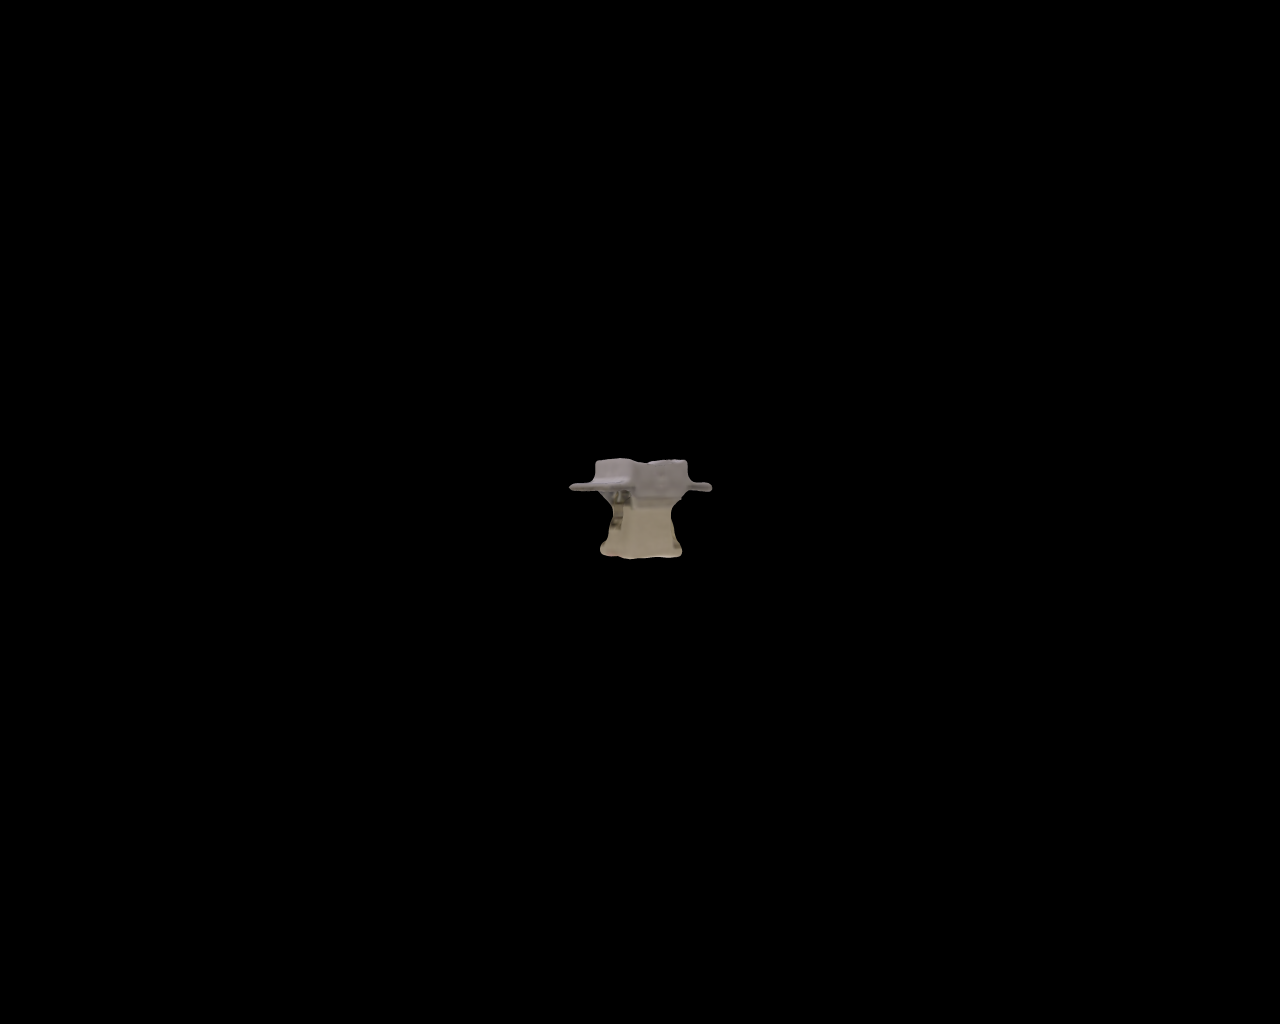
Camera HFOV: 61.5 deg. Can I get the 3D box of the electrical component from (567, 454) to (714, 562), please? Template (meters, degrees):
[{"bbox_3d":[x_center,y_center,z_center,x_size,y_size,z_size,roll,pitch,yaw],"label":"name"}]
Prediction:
[{"bbox_3d":[0.001,-0.003,0.650,0.081,0.063,0.042,-1,2,-34],"label":"electrical component"}]
